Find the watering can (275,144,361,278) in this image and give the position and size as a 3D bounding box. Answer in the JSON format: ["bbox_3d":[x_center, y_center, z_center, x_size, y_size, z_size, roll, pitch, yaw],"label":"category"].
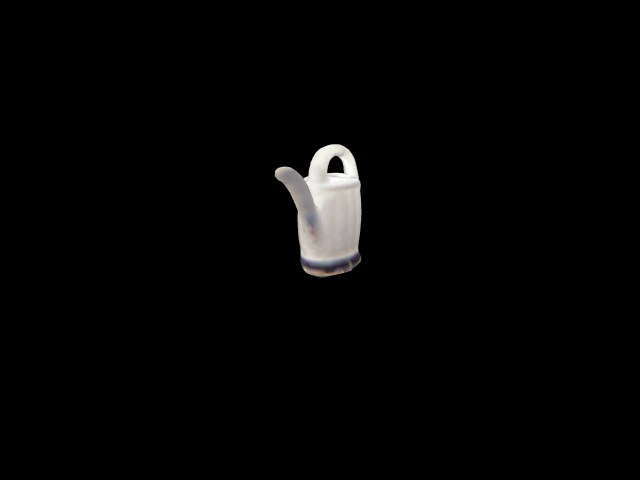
[{"bbox_3d":[0.003,-0.043,0.850,0.104,0.222,0.351,4,13,20],"label":"watering can"}]
